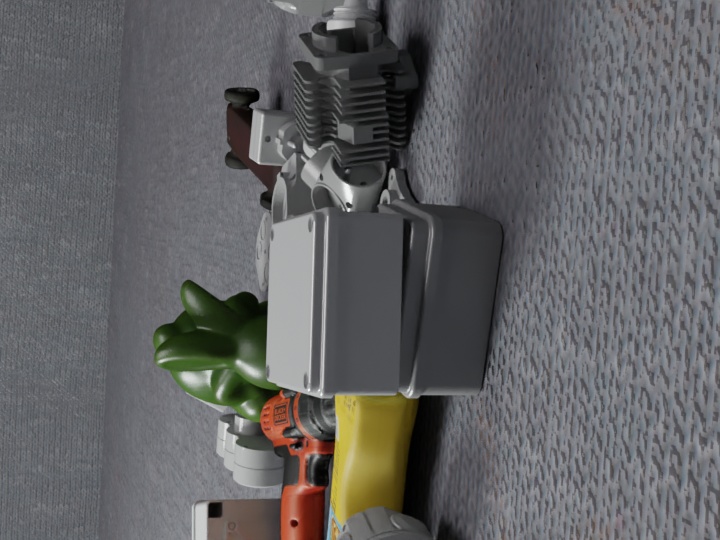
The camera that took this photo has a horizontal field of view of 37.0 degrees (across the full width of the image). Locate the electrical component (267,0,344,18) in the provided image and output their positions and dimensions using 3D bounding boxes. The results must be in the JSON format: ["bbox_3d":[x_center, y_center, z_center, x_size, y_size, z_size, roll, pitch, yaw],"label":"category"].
[{"bbox_3d":[-0.042,-0.248,0.901,0.050,0.089,0.055,-113,32,-52],"label":"electrical component"}]

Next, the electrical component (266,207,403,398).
[{"bbox_3d":[-0.017,0.020,0.661,0.109,0.056,0.108,175,97,-71],"label":"electrical component"}]

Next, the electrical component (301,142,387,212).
[{"bbox_3d":[-0.019,-0.070,0.837,0.079,0.044,0.077,46,150,19],"label":"electrical component"}]

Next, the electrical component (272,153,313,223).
[{"bbox_3d":[-0.043,-0.051,0.931,0.050,0.056,0.089,146,125,-67],"label":"electrical component"}]

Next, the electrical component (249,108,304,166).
[{"bbox_3d":[-0.059,-0.116,0.969,0.077,0.066,0.047,-142,56,-67],"label":"electrical component"}]

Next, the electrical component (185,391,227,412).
[{"bbox_3d":[-0.138,0.102,1.152,0.089,0.056,0.050,-47,27,19],"label":"electrical component"}]

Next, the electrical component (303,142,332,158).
[{"bbox_3d":[-0.019,-0.116,0.872,0.055,0.055,0.047,-112,27,-51],"label":"electrical component"}]

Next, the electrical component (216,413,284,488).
[{"bbox_3d":[-0.112,0.167,1.109,0.138,0.052,0.073,-156,70,-70],"label":"electrical component"}]

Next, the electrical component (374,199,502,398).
[{"bbox_3d":[0.041,0.017,0.672,0.078,0.057,0.113,-144,58,-68],"label":"electrical component"}]

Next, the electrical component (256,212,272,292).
[{"bbox_3d":[-0.064,-0.016,0.993,0.080,0.051,0.080,-177,90,-71],"label":"electrical component"}]

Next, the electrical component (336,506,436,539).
[{"bbox_3d":[0.018,0.195,0.684,0.051,0.080,0.080,-131,46,-71],"label":"electrical component"}]

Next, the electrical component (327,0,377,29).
[{"bbox_3d":[-0.005,-0.195,0.857,0.043,0.043,0.062,-159,73,-70],"label":"electrical component"}]

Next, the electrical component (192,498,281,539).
[{"bbox_3d":[-0.090,0.256,0.948,0.056,0.109,0.108,146,124,-64],"label":"electrical component"}]
